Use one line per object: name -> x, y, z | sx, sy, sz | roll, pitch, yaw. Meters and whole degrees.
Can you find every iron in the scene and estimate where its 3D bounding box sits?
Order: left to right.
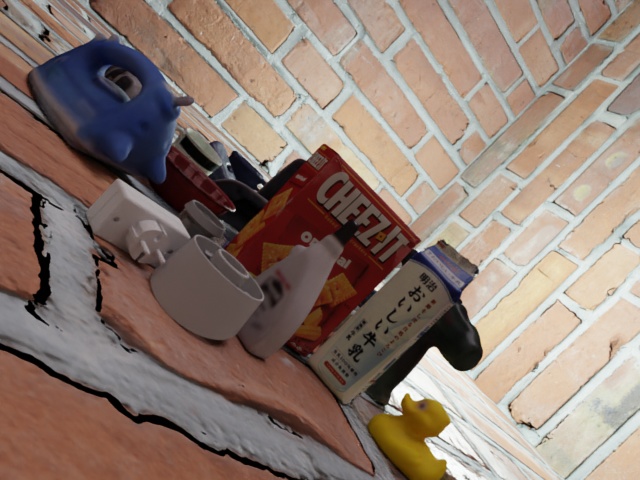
iron -> -0.270, -0.194, 0.736 | 0.257, 0.141, 0.119 | 46, 5, 23

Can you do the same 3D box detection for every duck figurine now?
duck figurine -> 0.122, 0.236, 0.697 | 0.104, 0.086, 0.078 | 46, 4, 19

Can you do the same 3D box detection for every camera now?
camera -> -0.350, -0.279, 1.062 | 0.136, 0.100, 0.143 | 46, 5, 20

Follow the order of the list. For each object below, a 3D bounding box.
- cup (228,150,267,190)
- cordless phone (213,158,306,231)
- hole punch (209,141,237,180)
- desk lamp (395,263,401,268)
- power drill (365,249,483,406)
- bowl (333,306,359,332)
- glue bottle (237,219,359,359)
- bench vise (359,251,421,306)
cup -> -0.176, -0.124, 1.259 | 0.118, 0.095, 0.092 | 45, 4, 2
cordless phone -> -0.107, -0.095, 1.024 | 0.094, 0.185, 0.148 | 48, 5, 36
hole punch -> -0.203, -0.137, 1.158 | 0.101, 0.091, 0.109 | 44, 4, -1
desk lamp -> 0.097, 0.065, 1.222 | 0.117, 0.213, 0.204 | 48, 5, 38
power drill -> 0.135, 0.141, 0.891 | 0.076, 0.208, 0.228 | 41, 6, -43
bowl -> -0.009, 0.091, 0.913 | 0.167, 0.074, 0.167 | 44, 4, -4
glue bottle -> -0.023, 0.041, 0.608 | 0.078, 0.173, 0.037 | 48, 5, 40
bench vise -> 0.151, 0.130, 1.068 | 0.122, 0.219, 0.206 | 41, 6, -41
